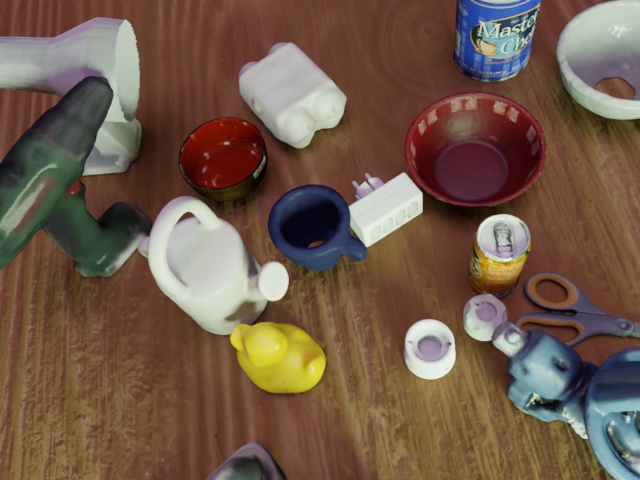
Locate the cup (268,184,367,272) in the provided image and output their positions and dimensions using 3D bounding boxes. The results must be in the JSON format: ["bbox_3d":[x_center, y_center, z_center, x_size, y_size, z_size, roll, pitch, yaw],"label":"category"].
[{"bbox_3d":[0.006,0.002,0.650,0.117,0.095,0.092,28,72,21],"label":"cup"}]

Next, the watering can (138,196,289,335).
[{"bbox_3d":[-0.117,0.024,0.605,0.172,0.194,0.101,-5,64,8],"label":"watering can"}]

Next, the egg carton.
[{"bbox_3d":[-0.041,-0.196,0.769,0.107,0.069,0.150,-37,64,-8],"label":"egg carton"}]

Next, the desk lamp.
[{"bbox_3d":[-0.305,-0.177,0.725,0.203,0.214,0.118,-5,64,8],"label":"desk lamp"}]

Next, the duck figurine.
[{"bbox_3d":[-0.048,0.118,0.608,0.104,0.086,0.077,17,68,18],"label":"duck figurine"}]

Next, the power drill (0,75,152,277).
[{"bbox_3d":[-0.284,-0.048,0.662,0.075,0.209,0.230,31,73,22],"label":"power drill"}]

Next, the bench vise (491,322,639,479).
[{"bbox_3d":[0.242,0.135,0.472,0.207,0.220,0.121,13,67,16],"label":"bench vise"}]

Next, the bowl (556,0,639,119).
[{"bbox_3d":[0.369,-0.206,0.698,0.167,0.075,0.167,-4,64,8],"label":"bowl"}]

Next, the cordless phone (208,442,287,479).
[{"bbox_3d":[-0.102,0.244,0.500,0.094,0.185,0.148,39,77,24],"label":"cordless phone"}]
